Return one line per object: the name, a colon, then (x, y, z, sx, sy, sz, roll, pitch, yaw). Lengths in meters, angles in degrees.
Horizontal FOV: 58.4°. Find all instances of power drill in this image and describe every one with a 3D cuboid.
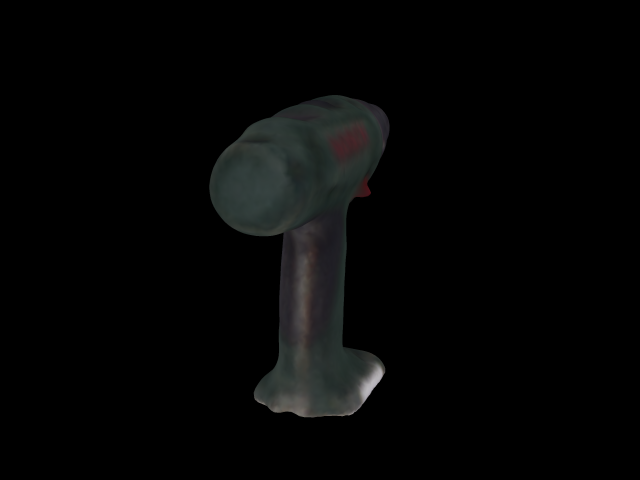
power drill: (0.004, 0.001, 0.400, 0.075, 0.208, 0.230, 2, 7, 20)
